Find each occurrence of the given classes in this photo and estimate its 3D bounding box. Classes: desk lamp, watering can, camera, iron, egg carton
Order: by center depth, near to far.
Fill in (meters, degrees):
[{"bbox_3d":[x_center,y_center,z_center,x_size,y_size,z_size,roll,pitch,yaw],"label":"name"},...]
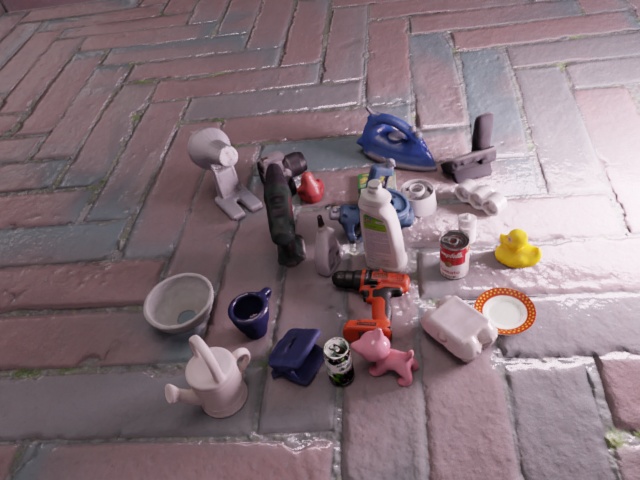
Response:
[{"bbox_3d":[-0.219,0.267,1.133,0.100,0.194,0.173,19,52,28],"label":"watering can"},{"bbox_3d":[0.288,0.185,1.200,0.107,0.069,0.149,-34,48,-22],"label":"egg carton"},{"bbox_3d":[-0.267,-0.197,1.604,0.118,0.214,0.202,-32,47,-20],"label":"desk lamp"},{"bbox_3d":[0.228,-0.297,1.653,0.257,0.142,0.119,27,56,33],"label":"iron"},{"bbox_3d":[-0.103,-0.205,1.659,0.137,0.101,0.142,-25,45,-13],"label":"camera"}]

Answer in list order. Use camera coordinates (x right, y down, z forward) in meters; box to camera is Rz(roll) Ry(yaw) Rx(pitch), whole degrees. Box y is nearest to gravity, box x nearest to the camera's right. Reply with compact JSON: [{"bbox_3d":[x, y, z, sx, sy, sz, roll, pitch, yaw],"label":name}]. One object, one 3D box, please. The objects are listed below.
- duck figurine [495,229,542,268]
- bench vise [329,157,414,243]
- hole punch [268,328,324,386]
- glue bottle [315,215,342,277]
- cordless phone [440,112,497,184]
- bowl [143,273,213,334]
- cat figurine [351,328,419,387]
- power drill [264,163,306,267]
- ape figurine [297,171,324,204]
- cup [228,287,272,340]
[{"bbox_3d":[0.462,0.012,1.327,0.104,0.086,0.077,10,48,22],"label":"duck figurine"},{"bbox_3d":[0.128,-0.092,1.408,0.207,0.220,0.121,-24,45,-12],"label":"bench vise"},{"bbox_3d":[-0.053,0.237,1.203,0.100,0.091,0.109,14,50,25],"label":"hole punch"},{"bbox_3d":[0.013,0.005,1.367,0.037,0.173,0.078,17,51,27],"label":"glue bottle"},{"bbox_3d":[0.402,-0.256,1.543,0.147,0.185,0.094,-20,44,-8],"label":"cordless phone"},{"bbox_3d":[-0.323,0.161,1.350,0.167,0.075,0.167,-6,44,6],"label":"bowl"},{"bbox_3d":[0.131,0.226,1.156,0.127,0.118,0.067,11,48,22],"label":"cat figurine"},{"bbox_3d":[-0.092,-0.048,1.418,0.075,0.209,0.229,-12,44,0],"label":"power drill"},{"bbox_3d":[-0.029,-0.153,1.596,0.078,0.092,0.076,-12,44,0],"label":"ape figurine"},{"bbox_3d":[-0.144,0.169,1.289,0.091,0.095,0.118,22,53,30],"label":"cup"}]
